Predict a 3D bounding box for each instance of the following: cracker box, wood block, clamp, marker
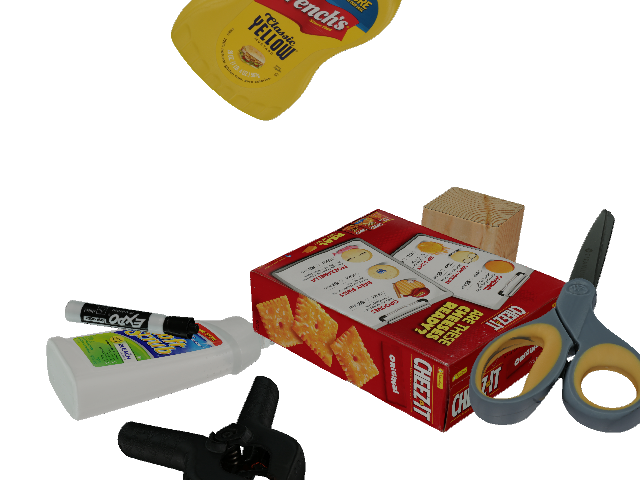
[{"bbox_3d":[0.072,0.058,0.890,0.214,0.072,0.163,24,37,39],"label":"cracker box"},{"bbox_3d":[0.161,0.056,1.213,0.090,0.206,0.090,17,25,26],"label":"wood block"},{"bbox_3d":[-0.069,0.144,0.708,0.120,0.039,0.172,-20,18,-10],"label":"clamp"},{"bbox_3d":[-0.162,0.068,0.918,0.121,0.020,0.020,7,2,16],"label":"marker"}]

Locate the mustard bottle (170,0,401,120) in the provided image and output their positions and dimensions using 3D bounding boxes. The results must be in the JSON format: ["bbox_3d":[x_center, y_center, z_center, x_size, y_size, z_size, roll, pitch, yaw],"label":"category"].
[{"bbox_3d":[-0.004,-0.161,0.686,0.096,0.058,0.192,42,-53,-20],"label":"mustard bottle"}]

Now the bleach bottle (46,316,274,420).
[{"bbox_3d":[-0.171,0.128,1.200,0.250,0.068,0.103,-12,31,-29],"label":"bleach bottle"}]

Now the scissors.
[{"bbox_3d":[0.152,0.040,0.568,0.096,0.016,0.201,18,39,34],"label":"scissors"}]
